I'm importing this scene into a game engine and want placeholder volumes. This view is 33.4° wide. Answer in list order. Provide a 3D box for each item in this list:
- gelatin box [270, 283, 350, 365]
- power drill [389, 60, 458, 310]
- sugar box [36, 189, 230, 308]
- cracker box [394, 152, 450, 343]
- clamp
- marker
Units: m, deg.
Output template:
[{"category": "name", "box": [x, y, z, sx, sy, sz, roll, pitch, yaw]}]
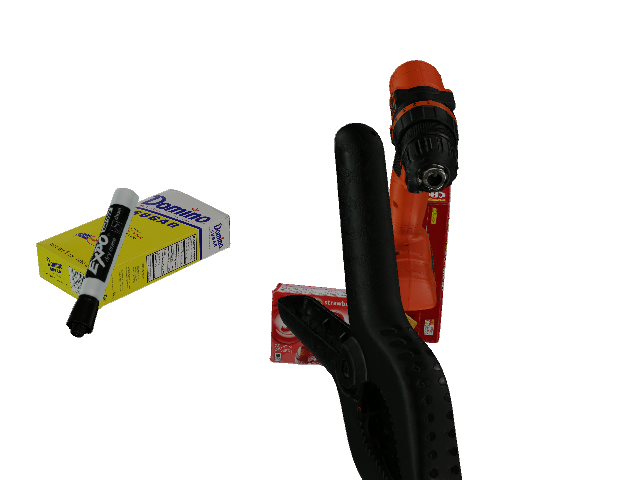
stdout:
[{"category": "gelatin box", "box": [-0.003, 0.083, 1.028, 0.089, 0.073, 0.030, 5, 15, 9]}, {"category": "power drill", "box": [0.080, -0.037, 0.895, 0.057, 0.188, 0.184, 5, 32, -1]}, {"category": "sugar box", "box": [-0.185, 0.004, 1.073, 0.093, 0.048, 0.175, 25, 39, 34]}, {"category": "cracker box", "box": [0.110, -0.004, 1.218, 0.072, 0.164, 0.213, 4, 22, 6]}, {"category": "clamp", "box": [0.029, 0.055, 0.552, 0.036, 0.165, 0.210, -6, 46, -20]}, {"category": "marker", "box": [-0.157, 0.015, 0.770, 0.020, 0.121, 0.020, 10, -32, 6]}]
